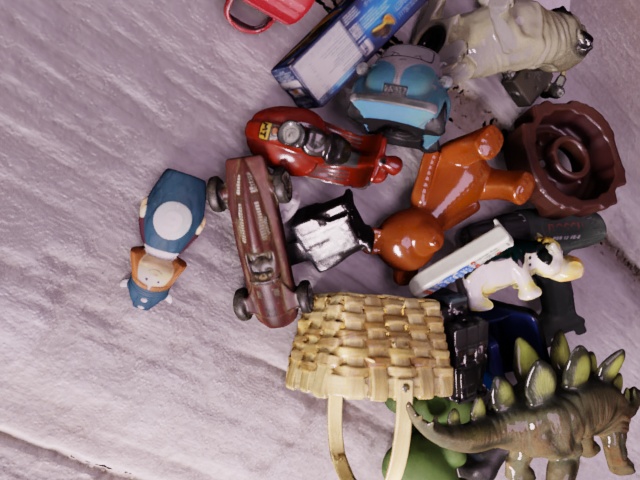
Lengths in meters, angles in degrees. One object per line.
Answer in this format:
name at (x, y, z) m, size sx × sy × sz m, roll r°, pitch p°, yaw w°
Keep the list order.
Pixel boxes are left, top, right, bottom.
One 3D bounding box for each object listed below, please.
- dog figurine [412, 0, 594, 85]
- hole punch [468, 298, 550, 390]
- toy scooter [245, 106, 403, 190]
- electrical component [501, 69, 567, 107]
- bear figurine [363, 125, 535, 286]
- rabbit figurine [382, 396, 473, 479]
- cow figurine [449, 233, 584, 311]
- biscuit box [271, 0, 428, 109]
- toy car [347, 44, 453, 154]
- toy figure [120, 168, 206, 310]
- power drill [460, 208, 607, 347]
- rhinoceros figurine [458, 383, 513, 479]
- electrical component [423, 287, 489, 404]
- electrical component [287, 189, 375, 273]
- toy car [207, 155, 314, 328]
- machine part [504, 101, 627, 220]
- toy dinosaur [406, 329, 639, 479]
dog figurine at (0.226, -0.235, 0.677) m, size 0.190 × 0.172 × 0.121 m, roll 18°, pitch 60°, yaw -36°
hole punch at (0.243, 0.151, 0.755) m, size 0.092 × 0.116 × 0.142 m, roll -36°, pitch 115°, yaw -24°
toy scooter at (0.015, -0.096, 0.587) m, size 0.184 × 0.135 × 0.075 m, roll 14°, pitch 95°, yaw -27°
electrical component at (0.300, -0.234, 0.755) m, size 0.078 × 0.045 × 0.102 m, roll -47°, pitch 116°, yaw -13°
bear figurine at (0.151, -0.036, 0.673) m, size 0.120 × 0.132 × 0.196 m, roll 47°, pitch 72°, yaw -24°
rabbit figurine at (0.155, 0.270, 0.756) m, size 0.159 × 0.121 × 0.170 m, roll 49°, pitch 59°, yaw -18°
cow figurine at (0.260, 0.029, 0.716) m, size 0.167 × 0.068 × 0.098 m, roll -16°, pitch 99°, yaw 1°
biscuit box at (0.038, -0.238, 0.613) m, size 0.202 × 0.063 × 0.059 m, roll -48°, pitch 115°, yaw -12°
toy car at (0.100, -0.163, 0.605) m, size 0.161 × 0.109 × 0.103 m, roll 12°, pitch 93°, yaw -73°
toy figure at (-0.165, 0.003, 0.562) m, size 0.064 × 0.058 × 0.154 m, roll 20°, pitch 92°, yaw 10°
power drill at (0.320, 0.052, 0.804) m, size 0.232 × 0.086 × 0.207 m, roll -14°, pitch 99°, yaw -15°
rhinoceros figurine at (0.269, 0.278, 0.797) m, size 0.073 × 0.112 × 0.190 m, roll 41°, pitch 88°, yaw -24°
electrical component at (0.166, 0.133, 0.716) m, size 0.058 × 0.115 × 0.134 m, roll -11°, pitch 106°, yaw -27°
electrical component at (-0.001, -0.002, 0.640) m, size 0.119 × 0.048 × 0.074 m, roll -25°, pitch 112°, yaw 22°
toy car at (-0.064, 0.009, 0.586) m, size 0.089 × 0.053 × 0.201 m, roll -4°, pitch 115°, yaw 10°
machine part at (0.344, -0.112, 0.761) m, size 0.179 × 0.056 × 0.179 m, roll 5°, pitch 73°, yaw -17°
toy dinosaur at (0.288, 0.222, 0.679) m, size 0.471 × 0.105 × 0.198 m, roll -3°, pitch 94°, yaw -35°
